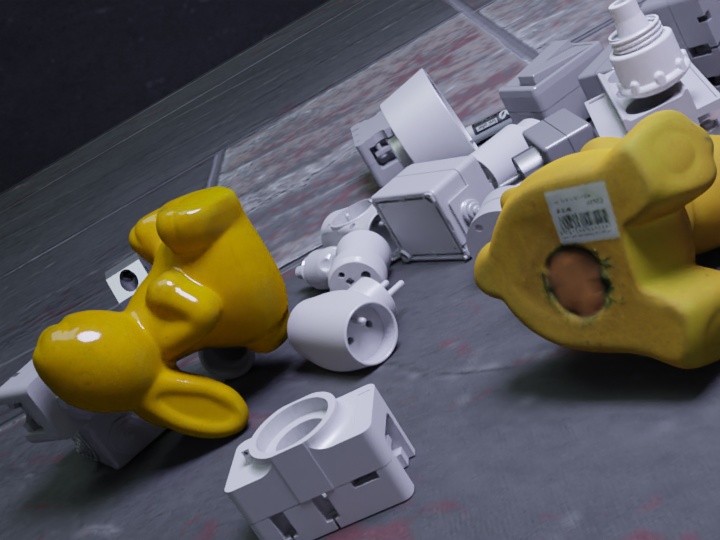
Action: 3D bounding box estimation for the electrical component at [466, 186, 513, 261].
[{"bbox_3d":[0.130,-0.029,0.693,0.138,0.052,0.073,-18,23,33],"label":"electrical component"}]

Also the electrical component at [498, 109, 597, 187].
[{"bbox_3d":[0.140,-0.078,0.809,0.077,0.047,0.065,-30,19,4],"label":"electrical component"}]

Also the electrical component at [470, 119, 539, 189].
[{"bbox_3d":[0.126,-0.095,0.878,0.081,0.043,0.043,-39,20,-22],"label":"electrical component"}]

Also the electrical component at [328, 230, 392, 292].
[{"bbox_3d":[0.000,0.000,0.829,0.045,0.045,0.055,-25,21,18],"label":"electrical component"}]

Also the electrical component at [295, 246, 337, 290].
[{"bbox_3d":[-0.033,0.000,0.896,0.035,0.035,0.061,-44,21,-32],"label":"electrical component"}]

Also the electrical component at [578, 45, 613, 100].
[{"bbox_3d":[0.236,-0.165,0.881,0.076,0.047,0.083,-7,31,49],"label":"electrical component"}]

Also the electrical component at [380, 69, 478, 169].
[{"bbox_3d":[0.060,-0.112,0.932,0.060,0.108,0.108,-34,18,11],"label":"electrical component"}]

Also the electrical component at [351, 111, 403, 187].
[{"bbox_3d":[0.028,-0.121,1.071,0.050,0.055,0.089,-29,19,7],"label":"electrical component"}]

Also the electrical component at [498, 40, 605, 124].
[{"bbox_3d":[0.178,-0.162,0.939,0.096,0.061,0.062,-36,20,-14],"label":"electrical component"}]

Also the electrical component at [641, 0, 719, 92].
[{"bbox_3d":[0.254,-0.173,0.807,0.056,0.089,0.050,-6,31,51],"label":"electrical component"}]

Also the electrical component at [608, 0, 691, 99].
[{"bbox_3d":[0.181,-0.145,0.693,0.048,0.062,0.048,-27,19,10],"label":"electrical component"}]

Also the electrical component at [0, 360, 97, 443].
[{"bbox_3d":[-0.208,0.078,0.783,0.056,0.050,0.089,-13,26,44],"label":"electrical component"}]

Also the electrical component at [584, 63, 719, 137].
[{"bbox_3d":[0.207,-0.105,0.750,0.079,0.063,0.121,-26,20,15],"label":"electrical component"}]

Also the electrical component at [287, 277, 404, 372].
[{"bbox_3d":[-0.001,0.031,0.754,0.079,0.043,0.077,-41,21,-27],"label":"electrical component"}]

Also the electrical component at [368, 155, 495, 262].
[{"bbox_3d":[0.066,-0.048,0.824,0.061,0.061,0.096,-42,22,-27],"label":"electrical component"}]

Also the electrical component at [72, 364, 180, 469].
[{"bbox_3d":[-0.183,0.105,0.837,0.100,0.048,0.100,-41,21,-26],"label":"electrical component"}]

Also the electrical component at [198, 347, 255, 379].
[{"bbox_3d":[-0.100,0.054,0.855,0.044,0.044,0.065,-27,15,13],"label":"electrical component"}]

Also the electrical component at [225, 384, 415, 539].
[{"bbox_3d":[-0.023,0.105,0.585,0.089,0.055,0.050,-26,20,14],"label":"electrical component"}]

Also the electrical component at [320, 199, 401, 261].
[{"bbox_3d":[0.017,-0.040,0.905,0.079,0.044,0.077,-40,21,-24],"label":"electrical component"}]
